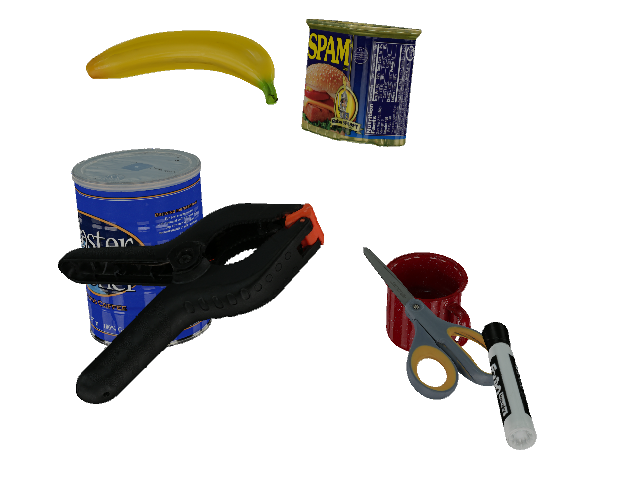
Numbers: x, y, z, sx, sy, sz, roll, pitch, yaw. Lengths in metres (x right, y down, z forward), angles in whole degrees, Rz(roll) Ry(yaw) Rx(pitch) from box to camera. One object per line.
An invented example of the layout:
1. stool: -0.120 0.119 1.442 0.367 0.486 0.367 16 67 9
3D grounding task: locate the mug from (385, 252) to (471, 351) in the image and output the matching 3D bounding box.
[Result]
1. mug: 0.123 0.077 1.187 0.093 0.081 0.117 -25 41 -32

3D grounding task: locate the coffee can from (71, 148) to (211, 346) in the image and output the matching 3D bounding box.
1. coffee can: -0.145 0.005 0.876 0.103 0.140 0.103 -2 20 0

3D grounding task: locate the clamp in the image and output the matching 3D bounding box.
1. clamp: -0.079 0.030 0.638 0.171 0.120 0.039 -19 -39 9

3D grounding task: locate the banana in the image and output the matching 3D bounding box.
1. banana: -0.123 -0.171 1.005 0.198 0.037 0.069 9 45 18

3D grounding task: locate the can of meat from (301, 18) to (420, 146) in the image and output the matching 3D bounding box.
1. can of meat: 0.027 -0.118 0.788 0.057 0.084 0.102 -2 14 -26

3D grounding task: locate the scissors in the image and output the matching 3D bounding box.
1. scissors: 0.081 0.079 0.990 0.096 0.016 0.202 -33 52 -31

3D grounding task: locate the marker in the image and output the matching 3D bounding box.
1. marker: 0.125 0.093 0.716 0.020 0.020 0.121 0 30 0
